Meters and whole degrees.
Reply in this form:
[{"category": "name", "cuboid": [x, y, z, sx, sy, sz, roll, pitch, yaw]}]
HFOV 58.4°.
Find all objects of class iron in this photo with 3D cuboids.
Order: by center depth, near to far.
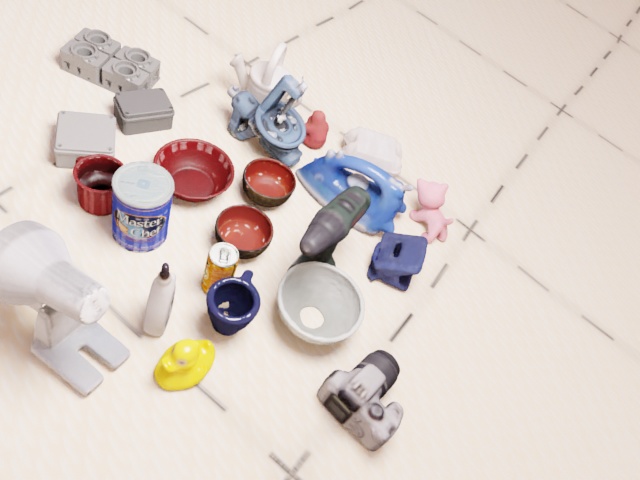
[{"category": "iron", "cuboid": [0.074, -0.125, 1.231, 0.258, 0.141, 0.119, 30, 50, 3]}]

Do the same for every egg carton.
[{"category": "egg carton", "cuboid": [0.123, -0.205, 1.356, 0.150, 0.069, 0.107, 15, 51, -10]}]

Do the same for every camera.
[{"category": "camera", "cuboid": [0.092, 0.258, 0.979, 0.143, 0.100, 0.137, 43, 52, 13]}]

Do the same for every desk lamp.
[{"category": "desk lamp", "cuboid": [-0.381, 0.096, 0.846, 0.203, 0.213, 0.118, 36, 51, 7]}]

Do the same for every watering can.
[{"category": "watering can", "cuboid": [-0.121, -0.363, 1.299, 0.173, 0.194, 0.101, 8, 52, -15]}]

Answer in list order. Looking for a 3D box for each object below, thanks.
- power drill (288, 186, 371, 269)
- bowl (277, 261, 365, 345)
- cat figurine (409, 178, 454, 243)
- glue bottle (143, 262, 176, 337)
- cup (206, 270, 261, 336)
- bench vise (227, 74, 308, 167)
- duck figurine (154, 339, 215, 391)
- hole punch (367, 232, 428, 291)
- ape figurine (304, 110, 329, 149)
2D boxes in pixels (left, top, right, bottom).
[{"category": "power drill", "cuboid": [0.010, 0.004, 1.067, 0.075, 0.208, 0.230, 34, 50, 6]}, {"category": "bowl", "cuboid": [-0.005, 0.127, 1.056, 0.168, 0.074, 0.167, 10, 52, -13]}, {"category": "cat figurine", "cuboid": [0.255, -0.075, 1.277, 0.067, 0.117, 0.127, -12, 60, -27]}, {"category": "glue bottle", "cuboid": [-0.255, 0.086, 0.927, 0.037, 0.173, 0.078, 16, 51, -8]}, {"category": "cup", "cuboid": [-0.151, 0.114, 0.997, 0.091, 0.095, 0.118, 24, 50, -2]}, {"category": "bench vise", "cuboid": [-0.113, -0.275, 1.220, 0.207, 0.219, 0.121, 24, 50, -3]}, {"category": "duck figurine", "cuboid": [-0.214, 0.188, 0.924, 0.105, 0.086, 0.077, -28, 68, -34]}, {"category": "hole punch", "cuboid": [0.159, 0.036, 1.176, 0.101, 0.091, 0.109, 24, 50, -3]}, {"category": "ape figurine", "cuboid": [-0.009, -0.265, 1.335, 0.078, 0.092, 0.076, -1, 55, -21]}]
